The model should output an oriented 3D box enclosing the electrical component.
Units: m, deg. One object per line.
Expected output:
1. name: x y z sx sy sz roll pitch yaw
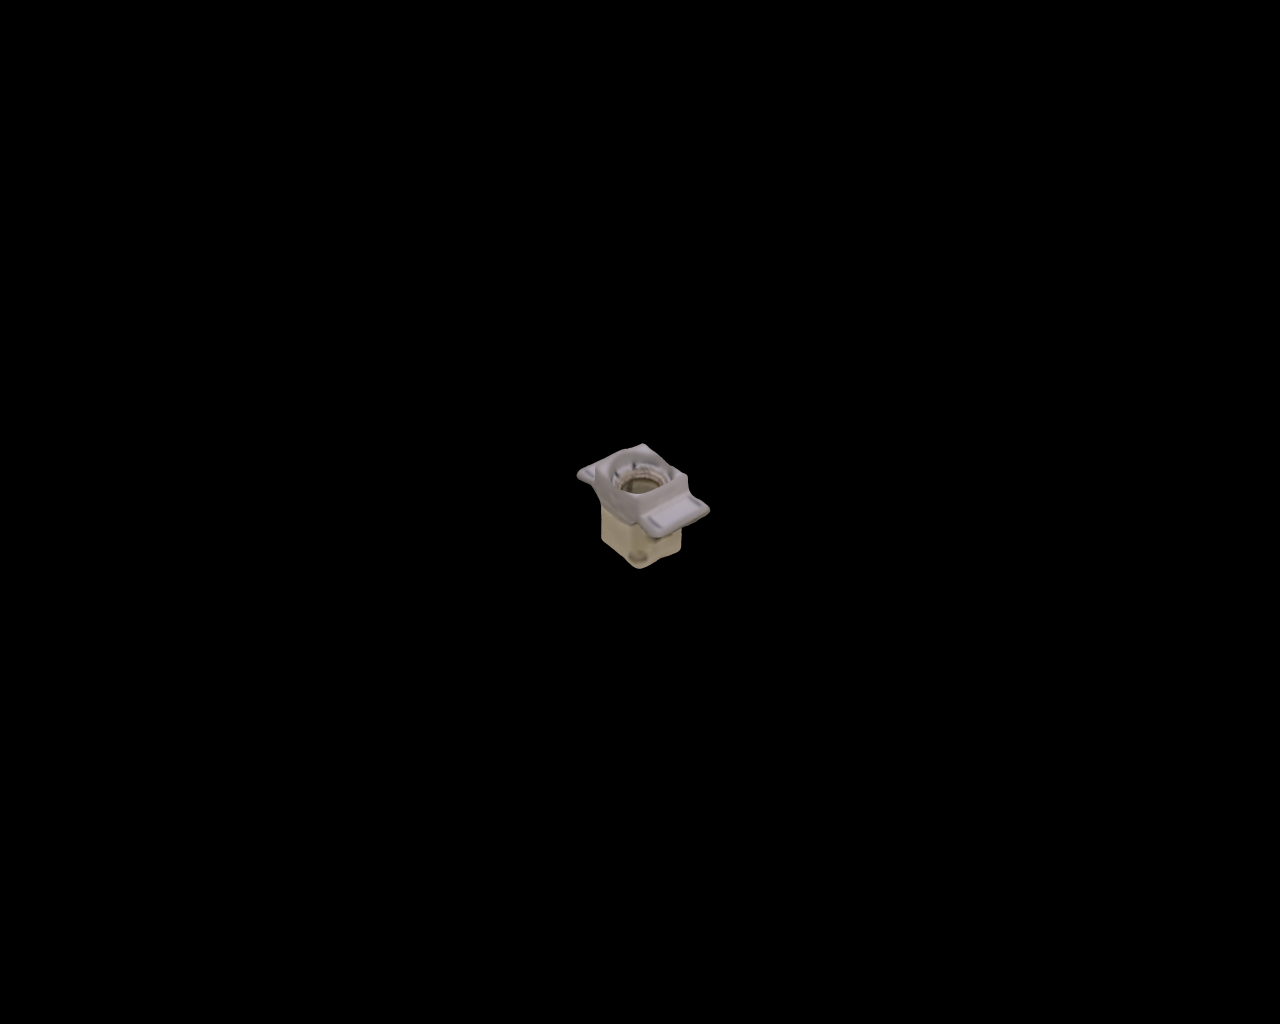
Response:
1. electrical component: 0.001 -0.003 0.650 0.042 0.063 0.081 -25 45 -28
